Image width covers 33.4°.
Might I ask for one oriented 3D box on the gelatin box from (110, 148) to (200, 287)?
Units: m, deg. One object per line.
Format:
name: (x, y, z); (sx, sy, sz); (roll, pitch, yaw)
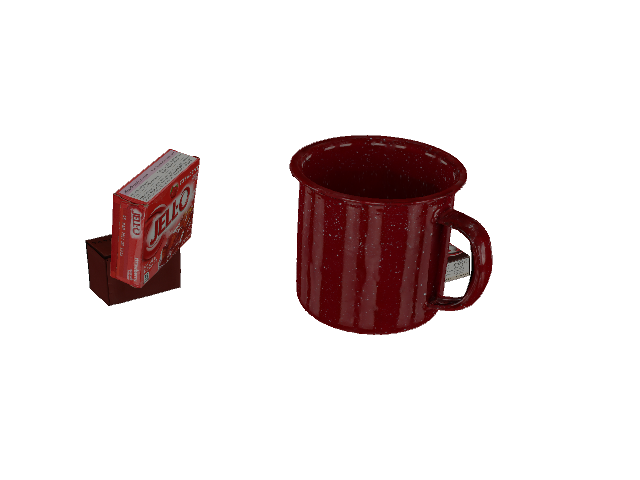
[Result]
gelatin box: (-0.124, -0.018, 0.803); (0.030, 0.073, 0.089); (18, 32, 12)

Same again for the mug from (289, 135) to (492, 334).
mug: (0.038, 0.001, 0.568); (0.117, 0.081, 0.093); (19, 30, 30)

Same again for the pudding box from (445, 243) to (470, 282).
pudding box: (0.153, 0.035, 1.589); (0.113, 0.039, 0.090); (-17, 25, -20)

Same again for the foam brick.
foam brick: (-0.180, 0.022, 1.032); (0.078, 0.051, 0.053); (-14, 25, -29)
